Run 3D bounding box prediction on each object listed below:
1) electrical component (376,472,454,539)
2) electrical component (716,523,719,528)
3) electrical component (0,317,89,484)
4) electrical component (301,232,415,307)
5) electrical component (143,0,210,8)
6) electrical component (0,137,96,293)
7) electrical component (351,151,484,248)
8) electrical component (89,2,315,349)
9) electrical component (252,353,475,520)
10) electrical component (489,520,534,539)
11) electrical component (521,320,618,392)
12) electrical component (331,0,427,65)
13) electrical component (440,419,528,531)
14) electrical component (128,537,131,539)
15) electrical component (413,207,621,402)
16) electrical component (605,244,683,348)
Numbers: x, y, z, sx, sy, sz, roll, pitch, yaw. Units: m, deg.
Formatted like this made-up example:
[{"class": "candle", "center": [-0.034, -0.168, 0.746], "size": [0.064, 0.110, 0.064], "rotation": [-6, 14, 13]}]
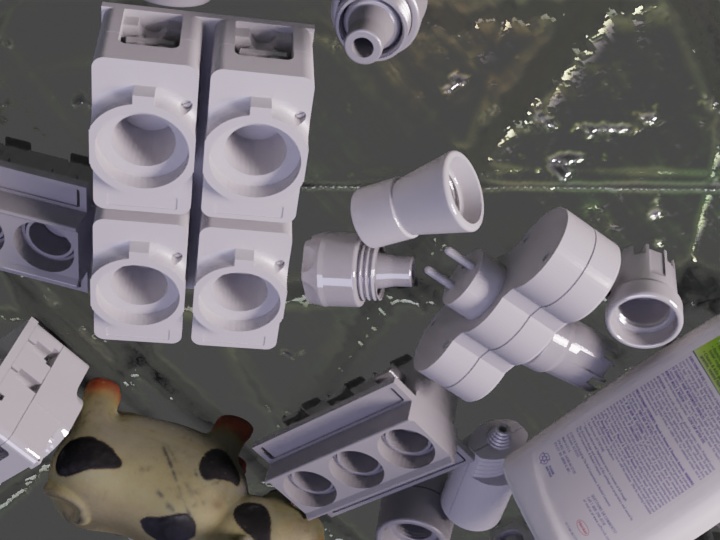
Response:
[{"class": "electrical component", "center": [0.039, 0.170, 0.746], "size": [0.055, 0.047, 0.055], "rotation": [7, 131, 8]}, {"class": "electrical component", "center": [0.231, 0.139, 0.623], "size": [0.074, 0.138, 0.052], "rotation": [21, 171, -4]}, {"class": "electrical component", "center": [-0.264, 0.110, 0.745], "size": [0.150, 0.089, 0.062], "rotation": [-30, 117, 33]}, {"class": "electrical component", "center": [0.000, 0.000, 0.615], "size": [0.062, 0.043, 0.043], "rotation": [2, 130, 12]}, {"class": "electrical component", "center": [-0.087, -0.157, 0.504], "size": [0.066, 0.048, 0.055], "rotation": [14, 124, 2]}, {"class": "electrical component", "center": [-0.210, -0.040, 0.622], "size": [0.121, 0.063, 0.078], "rotation": [14, 131, 2]}, {"class": "electrical component", "center": [0.028, -0.035, 0.581], "size": [0.065, 0.044, 0.044], "rotation": [-14, 125, 30]}, {"class": "electrical component", "center": [-0.088, -0.040, 0.576], "size": [0.105, 0.060, 0.186], "rotation": [4, 132, -8]}, {"class": "electrical component", "center": [0.003, 0.106, 0.691], "size": [0.121, 0.063, 0.078], "rotation": [-29, 117, 32]}, {"class": "electrical component", "center": [0.117, 0.212, 0.764], "size": [0.043, 0.043, 0.062], "rotation": [-14, 126, 25]}, {"class": "electrical component", "center": [0.121, 0.046, 0.627], "size": [0.046, 0.040, 0.040], "rotation": [27, 131, -15]}, {"class": "electrical component", "center": [0.007, -0.118, 0.501], "size": [0.043, 0.062, 0.043], "rotation": [7, 131, 8]}, {"class": "electrical component", "center": [0.083, 0.129, 0.703], "size": [0.043, 0.043, 0.081], "rotation": [15, 131, 2]}, {"class": "electrical component", "center": [-0.109, 0.209, 0.813], "size": [0.074, 0.052, 0.138], "rotation": [-18, 123, 27]}, {"class": "electrical component", "center": [0.071, 0.013, 0.602], "size": [0.074, 0.052, 0.138], "rotation": [33, 130, -14]}, {"class": "electrical component", "center": [0.154, 0.013, 0.585], "size": [0.040, 0.046, 0.040], "rotation": [7, 131, 8]}]
